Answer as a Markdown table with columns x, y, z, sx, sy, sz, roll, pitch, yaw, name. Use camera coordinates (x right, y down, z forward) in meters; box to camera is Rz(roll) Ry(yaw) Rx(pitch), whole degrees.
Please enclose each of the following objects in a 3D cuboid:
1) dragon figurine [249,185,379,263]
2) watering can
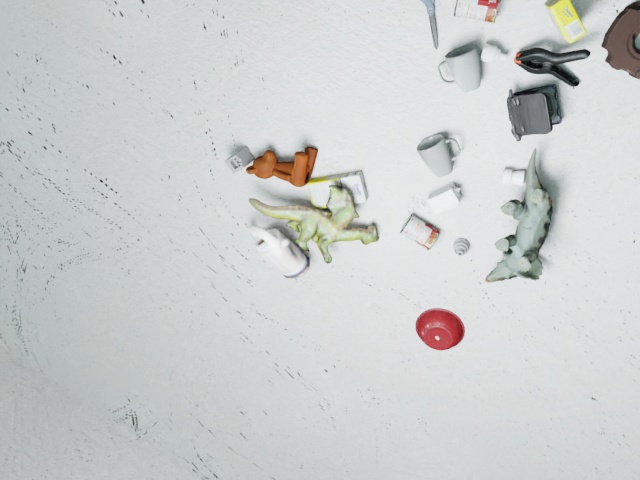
| x | y | z | sx | sy | sz | roll | pitch | yaw | name |
| --- | --- | --- | --- | --- | --- | --- | --- | --- | --- |
| 0.005 | -0.080 | 1.589 | 0.407 | 0.125 | 0.239 | 33 | 119 | -16 | dragon figurine |
| -0.118 | 0.039 | 1.637 | 0.221 | 0.349 | 0.105 | 44 | 79 | -25 | watering can |
